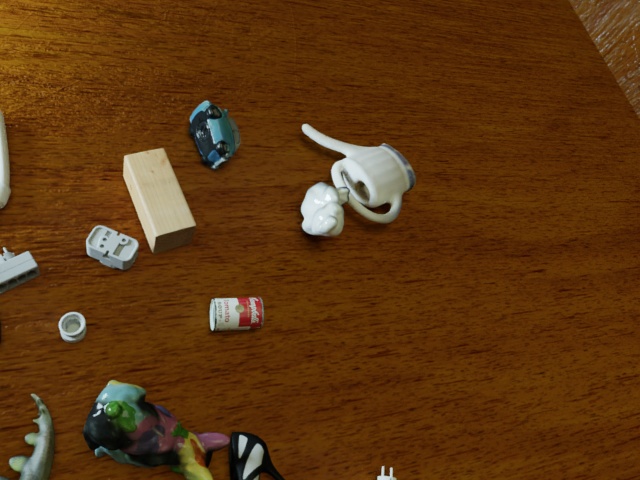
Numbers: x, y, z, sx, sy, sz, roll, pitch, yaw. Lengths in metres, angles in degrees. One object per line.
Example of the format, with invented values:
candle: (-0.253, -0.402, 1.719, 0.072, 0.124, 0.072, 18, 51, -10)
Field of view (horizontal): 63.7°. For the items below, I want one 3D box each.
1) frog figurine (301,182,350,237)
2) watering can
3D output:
frog figurine: (0.004, -0.062, 1.226, 0.122, 0.135, 0.162, 40, 33, -3)
watering can: (0.116, -0.202, 1.383, 0.227, 0.102, 0.351, -25, 73, -32)
